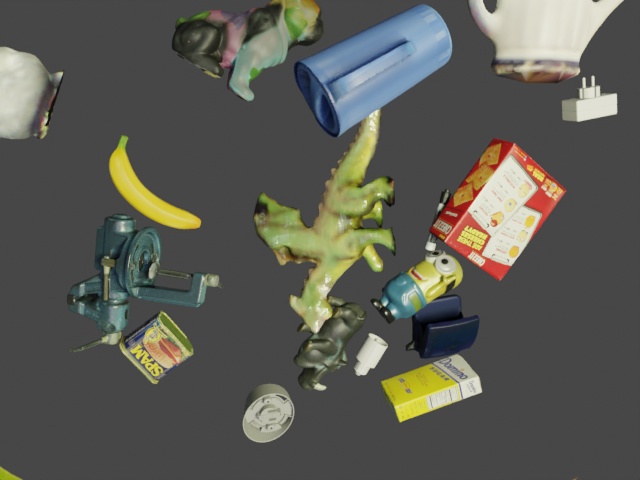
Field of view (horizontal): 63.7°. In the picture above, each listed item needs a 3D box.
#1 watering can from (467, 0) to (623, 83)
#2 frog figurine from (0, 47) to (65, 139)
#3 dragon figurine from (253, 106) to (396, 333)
[{"bbox_3d":[0.423,-0.384,0.886,0.348,0.105,0.222,2,104,-1],"label":"watering can"},{"bbox_3d":[-0.477,-0.219,0.753,0.159,0.125,0.135,15,121,-26],"label":"frog figurine"},{"bbox_3d":[0.003,-0.046,0.905,0.243,0.122,0.410,-4,91,-3],"label":"dragon figurine"}]
